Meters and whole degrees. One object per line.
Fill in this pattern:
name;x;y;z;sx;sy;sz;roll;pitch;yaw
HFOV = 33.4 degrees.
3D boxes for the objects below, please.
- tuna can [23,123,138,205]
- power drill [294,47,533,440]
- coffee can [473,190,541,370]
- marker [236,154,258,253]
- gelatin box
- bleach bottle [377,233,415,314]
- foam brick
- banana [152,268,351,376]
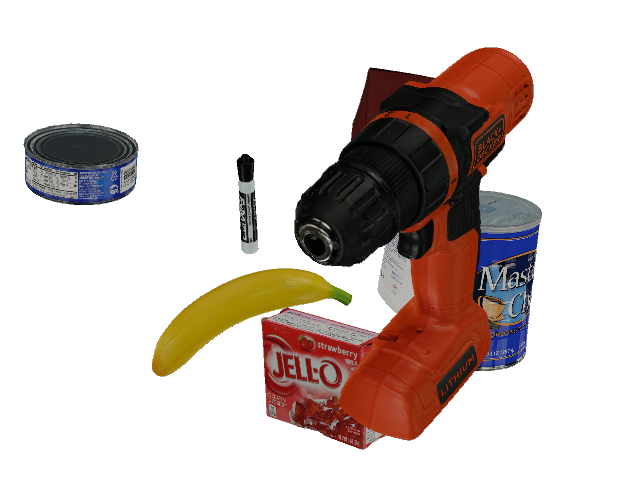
tuna can;-0.184;-0.059;0.821;0.086;0.034;0.086;6;26;-3
power drill;0.048;0.012;0.552;0.057;0.188;0.184;24;43;27
coffee can;0.145;0.035;0.987;0.103;0.140;0.103;2;20;-1
marker;-0.079;-0.040;1.159;0.020;0.121;0.020;0;35;0
gelatin box;0.001;0.091;0.713;0.089;0.073;0.030;12;22;38
bleach bottle;0.123;-0.040;1.241;0.068;0.251;0.103;-1;22;-22
foam brick;0.053;-0.081;0.780;0.053;0.051;0.078;7;-27;-4
banana;-0.074;0.067;0.943;0.198;0.069;0.037;-21;27;13
